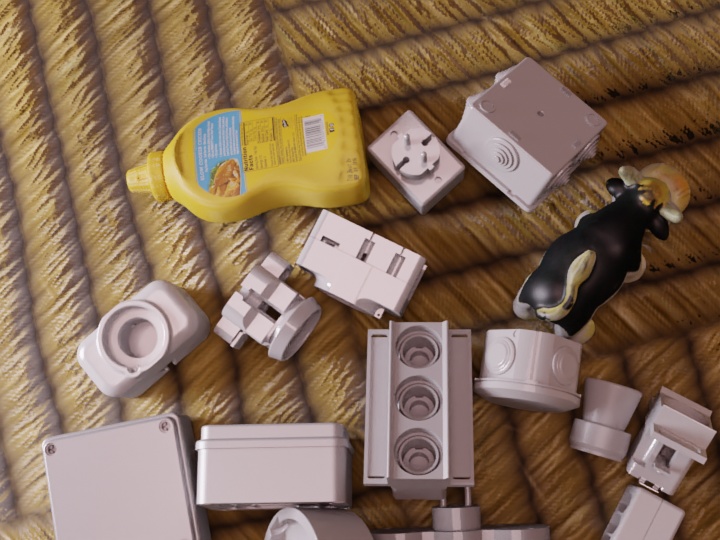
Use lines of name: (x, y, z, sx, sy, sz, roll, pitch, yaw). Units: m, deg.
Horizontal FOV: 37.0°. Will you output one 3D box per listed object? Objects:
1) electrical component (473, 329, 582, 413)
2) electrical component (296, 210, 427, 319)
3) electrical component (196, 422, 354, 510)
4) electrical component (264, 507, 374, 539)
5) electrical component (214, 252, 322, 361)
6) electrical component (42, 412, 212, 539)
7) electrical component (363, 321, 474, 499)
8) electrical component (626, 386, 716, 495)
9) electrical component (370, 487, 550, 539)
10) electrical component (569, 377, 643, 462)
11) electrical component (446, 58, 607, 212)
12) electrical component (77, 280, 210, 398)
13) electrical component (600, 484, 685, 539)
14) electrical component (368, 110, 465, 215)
electrical component: (0.128, 0.077, 0.812, 0.080, 0.080, 0.051, 9, 77, 5)
electrical component: (0.000, 0.000, 0.846, 0.089, 0.050, 0.055, 26, 84, 7)
electrical component: (-0.063, 0.149, 0.813, 0.113, 0.078, 0.057, -2, 73, 4)
electrical component: (-0.023, 0.227, 0.789, 0.060, 0.108, 0.108, 3, 81, -29)
electrical component: (-0.068, 0.034, 0.843, 0.057, 0.058, 0.078, 36, 86, 11)
electrical component: (-0.179, 0.173, 0.831, 0.109, 0.056, 0.108, -12, 81, 2)
electrical component: (0.044, 0.106, 0.806, 0.079, 0.063, 0.121, 0, 62, 4)
electrical component: (0.230, 0.129, 0.803, 0.042, 0.081, 0.063, 28, 107, 8)
electrical component: (0.073, 0.196, 0.812, 0.138, 0.052, 0.073, -3, 82, 4)
electrical component: (0.187, 0.114, 0.819, 0.045, 0.045, 0.055, 16, 84, 6)
electrical component: (0.131, -0.107, 0.834, 0.100, 0.048, 0.100, 42, 56, 9)
electrical component: (-0.170, 0.055, 0.845, 0.095, 0.059, 0.053, -41, 81, -2)
electrical component: (0.220, 0.215, 0.801, 0.076, 0.047, 0.083, 28, 85, 7)
electrical component: (0.044, -0.088, 0.842, 0.047, 0.076, 0.065, -43, 81, -3)
